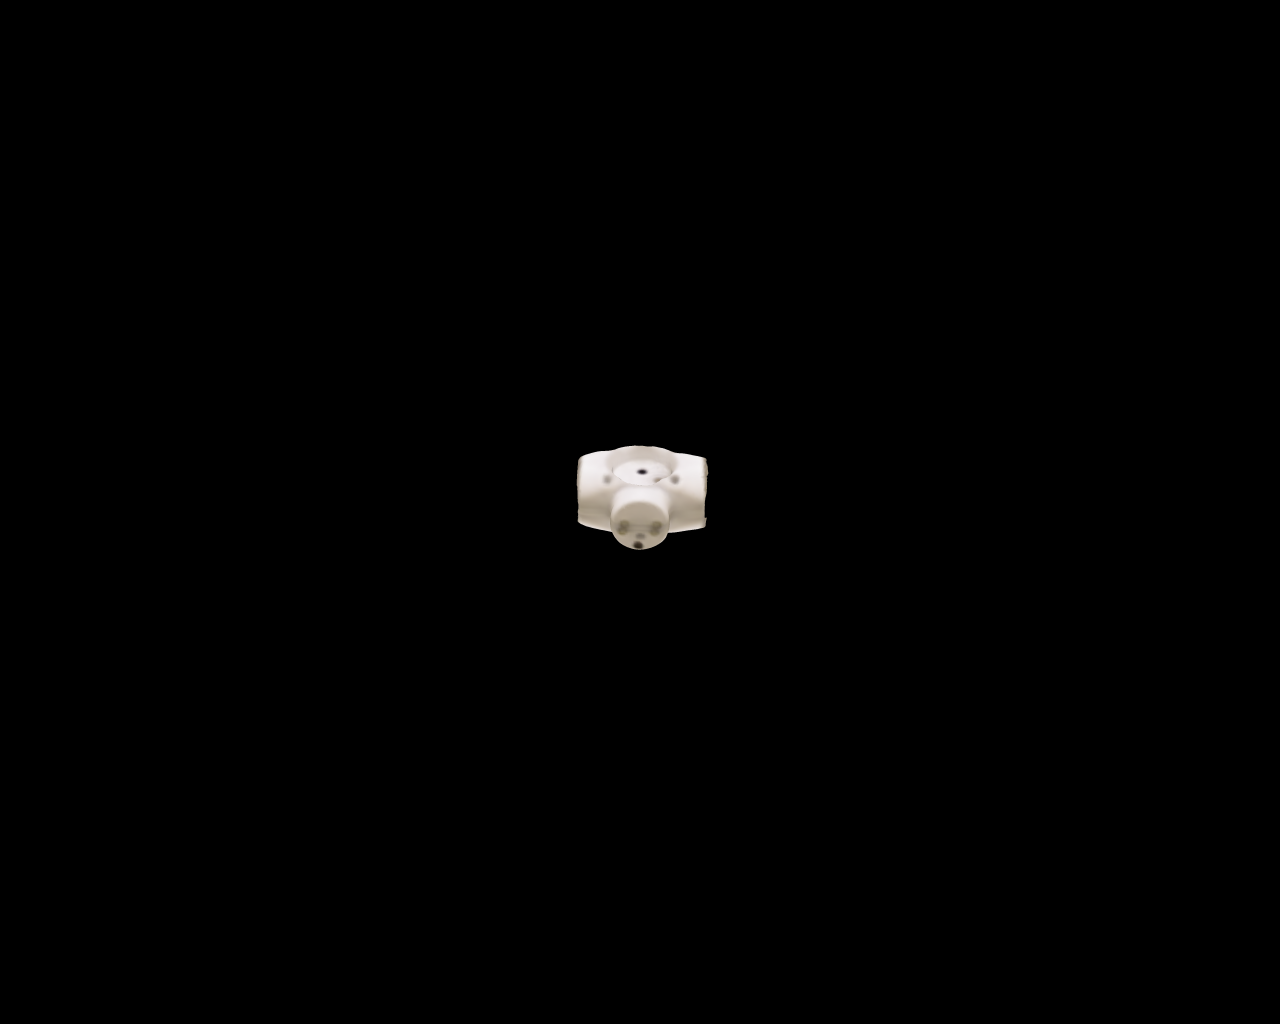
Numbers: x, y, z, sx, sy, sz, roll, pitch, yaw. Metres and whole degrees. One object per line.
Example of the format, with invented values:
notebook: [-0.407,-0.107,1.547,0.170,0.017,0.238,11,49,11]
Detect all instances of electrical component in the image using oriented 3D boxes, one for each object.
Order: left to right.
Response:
electrical component: [0.001,-0.003,0.650,0.077,0.044,0.079,2,36,2]
